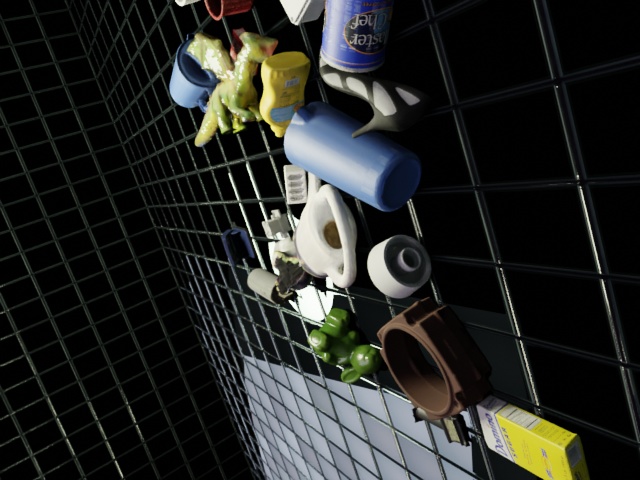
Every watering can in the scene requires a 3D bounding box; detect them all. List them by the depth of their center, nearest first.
[{"bbox_3d":[0.003,-0.056,1.114,0.220,0.104,0.353,125,132,-63],"label":"watering can"}]

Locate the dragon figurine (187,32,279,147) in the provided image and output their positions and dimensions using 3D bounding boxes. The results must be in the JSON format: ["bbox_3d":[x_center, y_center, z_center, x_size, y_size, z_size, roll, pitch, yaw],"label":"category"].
[{"bbox_3d":[-0.234,-0.368,1.217,0.408,0.124,0.241,-9,107,43],"label":"dragon figurine"}]

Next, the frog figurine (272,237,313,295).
[{"bbox_3d":[-0.070,0.057,1.364,0.136,0.122,0.161,62,-169,-12],"label":"frog figurine"}]
